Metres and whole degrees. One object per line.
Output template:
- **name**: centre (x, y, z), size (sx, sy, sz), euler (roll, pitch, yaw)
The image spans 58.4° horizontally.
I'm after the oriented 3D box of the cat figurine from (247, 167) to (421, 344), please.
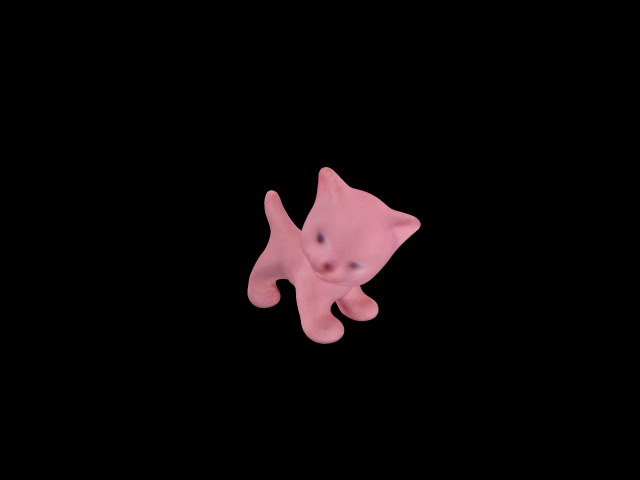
- **cat figurine**: centre (0.004, 0.001, 0.400), size (0.127, 0.118, 0.067), euler (22, 32, 40)
